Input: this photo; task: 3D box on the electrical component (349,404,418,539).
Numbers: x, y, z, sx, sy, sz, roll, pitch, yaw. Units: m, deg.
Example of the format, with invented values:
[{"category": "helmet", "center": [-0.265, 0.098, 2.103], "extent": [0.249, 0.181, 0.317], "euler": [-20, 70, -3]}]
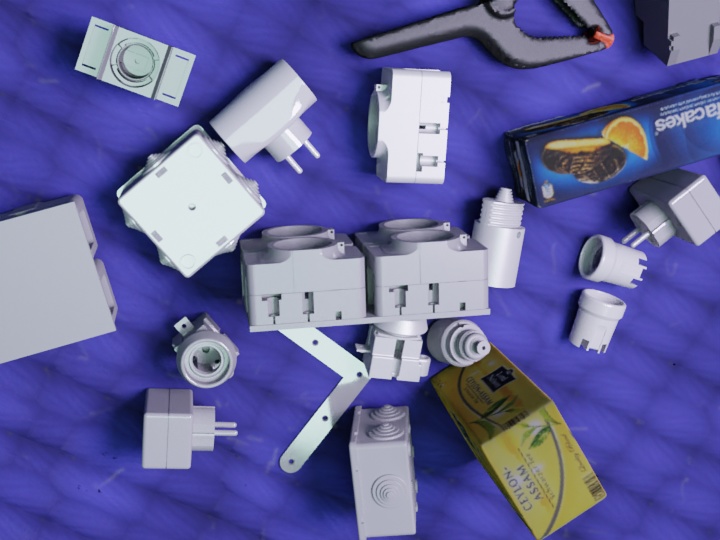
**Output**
[{"category": "electrical component", "center": [0.021, 0.169, 0.910], "extent": [0.048, 0.099, 0.099], "euler": [-5, 104, 5]}]

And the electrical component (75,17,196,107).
[{"category": "electrical component", "center": [-0.171, -0.159, 0.822], "extent": [0.081, 0.064, 0.042], "euler": [20, 100, -12]}]

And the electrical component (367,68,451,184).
[{"category": "electrical component", "center": [0.038, -0.117, 0.873], "extent": [0.056, 0.050, 0.089], "euler": [1, 102, -10]}]

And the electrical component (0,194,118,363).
[{"category": "electrical component", "center": [-0.296, 0.017, 0.843], "extent": [0.186, 0.060, 0.105], "euler": [-16, 104, -6]}]

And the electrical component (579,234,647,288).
[{"category": "electrical component", "center": [0.220, -0.006, 0.934], "extent": [0.046, 0.040, 0.040], "euler": [16, 100, -18]}]

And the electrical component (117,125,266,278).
[{"category": "electrical component", "center": [-0.134, -0.054, 0.860], "extent": [0.100, 0.048, 0.099], "euler": [-40, 105, 2]}]

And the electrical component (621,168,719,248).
[{"category": "electrical component", "center": [0.255, -0.045, 0.908], "extent": [0.076, 0.083, 0.047], "euler": [-38, 105, 1]}]

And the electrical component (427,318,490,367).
[{"category": "electrical component", "center": [0.087, 0.062, 0.910], "extent": [0.040, 0.078, 0.040], "euler": [-1, 92, -20]}]

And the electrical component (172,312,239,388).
[{"category": "electrical component", "center": [-0.127, 0.069, 0.884], "extent": [0.048, 0.055, 0.066], "euler": [-39, 105, 1]}]

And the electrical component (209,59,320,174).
[{"category": "electrical component", "center": [-0.066, -0.113, 0.860], "extent": [0.077, 0.044, 0.079], "euler": [-41, 105, 1]}]

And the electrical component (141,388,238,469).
[{"category": "electrical component", "center": [-0.140, 0.131, 0.891], "extent": [0.077, 0.065, 0.047], "euler": [3, 102, -10]}]

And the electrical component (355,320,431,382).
[{"category": "electrical component", "center": [0.031, 0.060, 0.915], "extent": [0.066, 0.048, 0.055], "euler": [6, 109, -11]}]

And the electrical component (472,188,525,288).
[{"category": "electrical component", "center": [0.117, -0.029, 0.909], "extent": [0.043, 0.043, 0.081], "euler": [7, 101, -11]}]

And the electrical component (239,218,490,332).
[{"category": "electrical component", "center": [0.000, 0.000, 0.864], "extent": [0.186, 0.105, 0.060], "euler": [-4, 103, -9]}]

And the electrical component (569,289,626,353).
[{"category": "electrical component", "center": [0.207, 0.045, 0.943], "extent": [0.040, 0.040, 0.046], "euler": [13, 106, -12]}]
